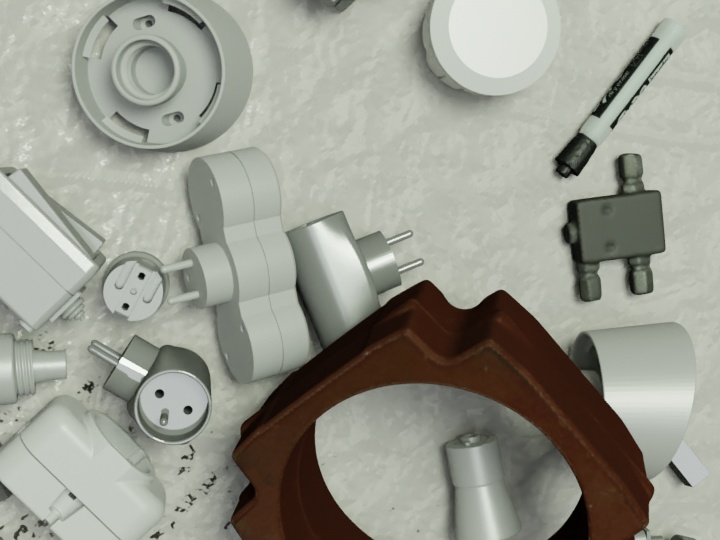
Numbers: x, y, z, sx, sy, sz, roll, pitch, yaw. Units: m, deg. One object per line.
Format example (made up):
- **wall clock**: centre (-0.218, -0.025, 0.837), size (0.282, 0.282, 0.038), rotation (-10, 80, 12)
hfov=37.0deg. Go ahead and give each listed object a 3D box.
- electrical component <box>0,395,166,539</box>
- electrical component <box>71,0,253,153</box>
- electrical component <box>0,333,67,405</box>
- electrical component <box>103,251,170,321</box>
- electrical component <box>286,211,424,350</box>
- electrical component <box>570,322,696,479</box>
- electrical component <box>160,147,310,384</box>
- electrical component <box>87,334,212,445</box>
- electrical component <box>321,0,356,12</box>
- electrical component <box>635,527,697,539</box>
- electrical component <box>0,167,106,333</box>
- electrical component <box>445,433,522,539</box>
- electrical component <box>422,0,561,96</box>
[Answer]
- **electrical component**: centre (-0.164, 0.124, 0.648), size (0.059, 0.054, 0.095), rotation (-43, 100, -2)
- **electrical component**: centre (-0.118, -0.118, 0.637), size (0.099, 0.064, 0.099), rotation (1, 100, 4)
- **electrical component**: centre (-0.207, 0.058, 0.640), size (0.062, 0.048, 0.048), rotation (-3, 96, -15)
- **electrical component**: centre (-0.135, 0.010, 0.645), size (0.040, 0.046, 0.040), rotation (-1, 96, -9)
- **electrical component**: centre (0.000, 0.000, 0.664), size (0.079, 0.044, 0.077), rotation (-22, 95, -7)
- **electrical component**: centre (0.166, 0.082, 0.674), size (0.064, 0.099, 0.099), rotation (0, 96, -3)
- **electrical component**: centre (-0.082, 0.001, 0.638), size (0.074, 0.052, 0.138), rotation (-15, 98, -28)
- **electrical component**: centre (-0.125, 0.064, 0.636), size (0.079, 0.077, 0.043), rotation (32, 90, -10)
- **electrical component**: centre (-0.019, -0.193, 0.633), size (0.096, 0.062, 0.061), rotation (38, 89, -11)
- **electrical component**: centre (0.197, 0.206, 0.711), size (0.057, 0.058, 0.078), rotation (-4, 96, -5)
- **electrical component**: centre (-0.189, -0.011, 0.626), size (0.061, 0.062, 0.096), rotation (-44, 100, -2)
- **electrical component**: centre (0.077, 0.139, 0.694), size (0.044, 0.044, 0.065), rotation (-11, 93, -7)
- **electrical component**: centre (0.078, -0.146, 0.659), size (0.080, 0.051, 0.080), rotation (-1, 96, -9)
